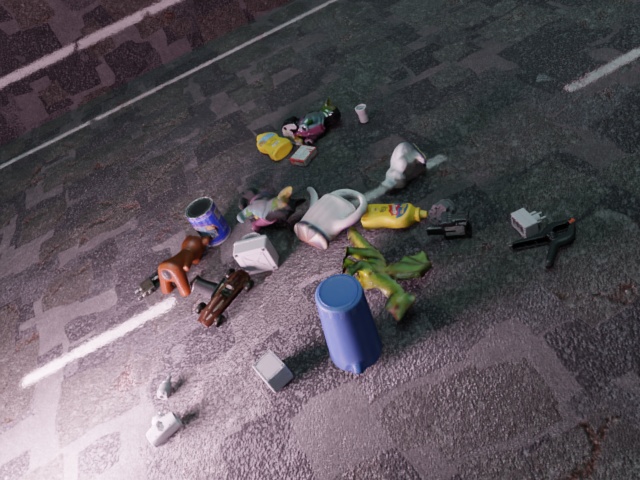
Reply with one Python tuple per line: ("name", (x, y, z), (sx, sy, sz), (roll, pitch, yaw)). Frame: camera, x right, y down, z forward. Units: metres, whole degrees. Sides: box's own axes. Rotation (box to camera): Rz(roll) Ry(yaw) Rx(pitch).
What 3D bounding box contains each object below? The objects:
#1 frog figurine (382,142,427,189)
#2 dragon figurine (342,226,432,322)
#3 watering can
("frog figurine", (0.256, -0.235, 1.657), (0.159, 0.122, 0.138), (-34, 8, 3))
("dragon figurine", (0.181, 0.066, 1.412), (0.243, 0.119, 0.420), (3, 34, 4))
("watering can", (0.005, -0.082, 1.631), (0.227, 0.102, 0.349), (-46, 31, -18))
